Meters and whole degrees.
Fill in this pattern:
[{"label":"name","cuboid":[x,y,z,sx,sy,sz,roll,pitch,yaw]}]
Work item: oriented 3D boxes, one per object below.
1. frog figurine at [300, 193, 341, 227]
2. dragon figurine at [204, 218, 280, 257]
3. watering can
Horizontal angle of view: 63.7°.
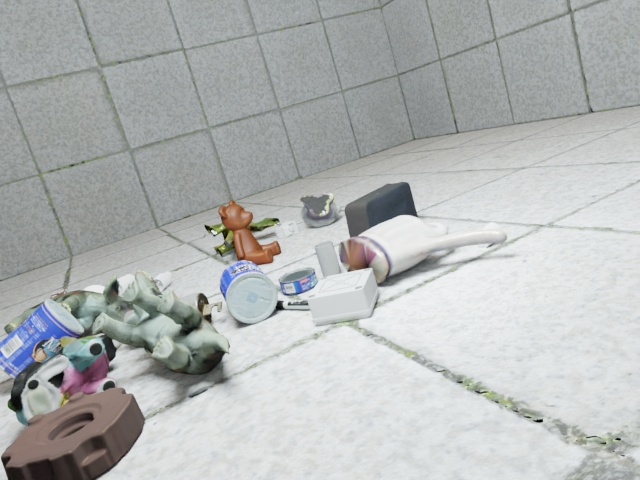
[{"label":"frog figurine","cuboid":[0.005,-0.090,1.790,0.137,0.125,0.157,-25,-24,-2]},{"label":"dragon figurine","cuboid":[-0.251,-0.037,1.752,0.244,0.121,0.411,-23,14,-20]},{"label":"watering can","cuboid":[0.181,0.011,1.047,0.226,0.103,0.347,-24,14,-29]}]
